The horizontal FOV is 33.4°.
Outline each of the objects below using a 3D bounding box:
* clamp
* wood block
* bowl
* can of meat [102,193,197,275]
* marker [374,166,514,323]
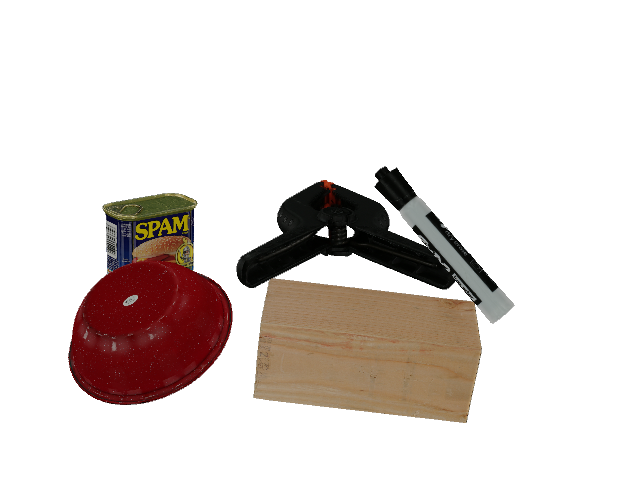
[{"bbox_3d":[0.023,-0.005,0.873,0.164,0.036,0.210,4,20,1],"label":"clamp"},{"bbox_3d":[0.044,0.107,1.042,0.206,0.090,0.090,7,27,0],"label":"wood block"},{"bbox_3d":[-0.165,0.070,0.981,0.162,0.162,0.055,0,-43,19],"label":"bowl"},{"bbox_3d":[-0.187,0.000,1.175,0.101,0.084,0.058,-13,24,-39],"label":"can of meat"},{"bbox_3d":[0.077,0.001,0.678,0.020,0.121,0.020,-39,-6,-5],"label":"marker"}]
